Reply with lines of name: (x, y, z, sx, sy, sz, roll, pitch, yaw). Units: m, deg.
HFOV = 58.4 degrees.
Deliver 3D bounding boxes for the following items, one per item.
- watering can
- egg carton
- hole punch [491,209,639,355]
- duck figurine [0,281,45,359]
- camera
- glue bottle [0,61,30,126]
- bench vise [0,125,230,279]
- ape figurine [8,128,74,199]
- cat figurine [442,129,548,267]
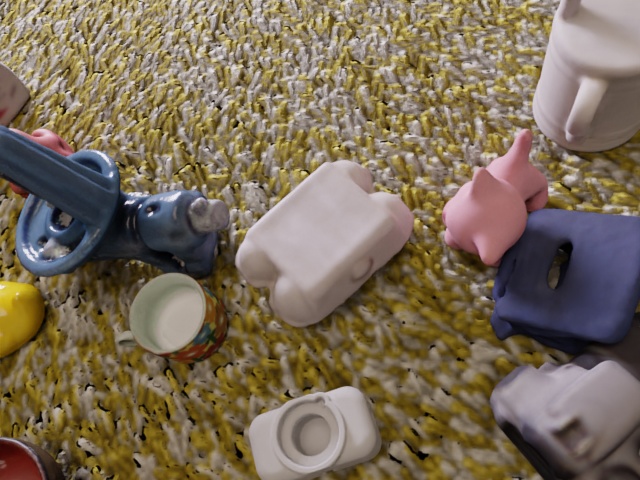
watering can: (0.240, -0.171, 0.469, 0.100, 0.194, 0.173, 0, 67, 12)
egg carton: (0.005, 0.002, 0.510, 0.150, 0.069, 0.107, -43, 66, -9)
hole punch: (0.192, 0.031, 0.448, 0.101, 0.091, 0.109, 19, 72, 18)
duck figurine: (-0.324, 0.068, 0.537, 0.104, 0.086, 0.077, -19, 64, 3)
camera: (0.213, 0.124, 0.398, 0.137, 0.101, 0.143, -39, 65, -7)
glue bottle: (-0.393, -0.189, 0.614, 0.037, 0.173, 0.078, 21, 73, 19)
bench vise: (-0.190, -0.042, 0.484, 0.207, 0.220, 0.121, -16, 65, 4)
ape figurine: (-0.299, -0.085, 0.595, 0.076, 0.092, 0.078, 25, 74, 20)
cat figurine: (0.144, -0.033, 0.470, 0.067, 0.118, 0.128, 27, 74, 21)
